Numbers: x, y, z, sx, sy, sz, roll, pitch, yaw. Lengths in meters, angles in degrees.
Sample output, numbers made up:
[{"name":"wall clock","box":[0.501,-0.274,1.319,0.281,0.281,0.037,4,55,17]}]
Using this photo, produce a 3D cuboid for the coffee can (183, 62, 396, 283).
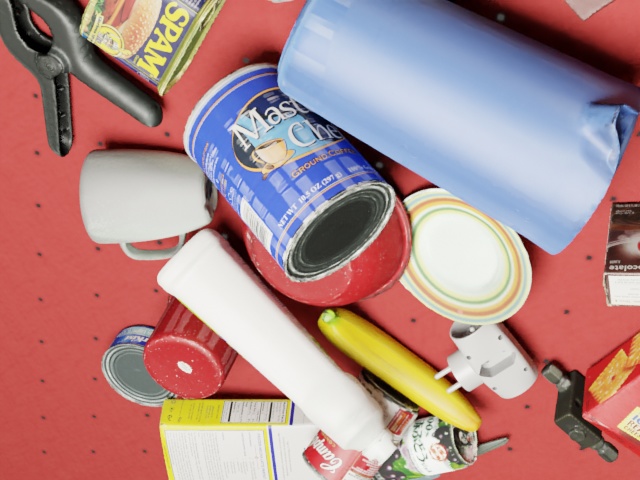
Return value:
[{"name":"coffee can","box":[-0.025,-0.052,0.815,0.140,0.102,0.103,50,136,26]}]

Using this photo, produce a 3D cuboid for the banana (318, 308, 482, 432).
[{"name":"banana","box":[0.065,0.115,0.978,0.197,0.070,0.037,35,100,-21]}]

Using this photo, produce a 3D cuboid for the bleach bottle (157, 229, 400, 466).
[{"name":"bleach bottle","box":[-0.029,0.100,0.937,0.251,0.102,0.068,44,89,5]}]

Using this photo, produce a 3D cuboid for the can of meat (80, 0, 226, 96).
[{"name":"can of meat","box":[-0.130,-0.178,0.828,0.084,0.057,0.102,35,129,-5]}]

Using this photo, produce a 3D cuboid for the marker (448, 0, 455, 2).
[{"name":"marker","box":[0.081,-0.202,0.723,0.020,0.020,0.121,3,156,18]}]

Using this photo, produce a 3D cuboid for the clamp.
[{"name":"clamp","box":[-0.222,-0.146,0.897,0.120,0.039,0.171,-25,111,27]}]

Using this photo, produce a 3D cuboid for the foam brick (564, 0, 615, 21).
[{"name":"foam brick","box":[0.174,-0.196,0.706,0.051,0.053,0.078,-33,111,35]}]

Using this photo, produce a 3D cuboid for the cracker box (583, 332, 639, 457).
[{"name":"cracker box","box":[0.349,0.118,0.872,0.164,0.072,0.214,36,129,-9]}]

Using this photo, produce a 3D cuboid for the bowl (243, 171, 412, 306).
[{"name":"bowl","box":[-0.006,0.001,0.909,0.162,0.055,0.162,14,128,19]}]

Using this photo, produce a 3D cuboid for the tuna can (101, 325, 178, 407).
[{"name":"tuna can","box":[-0.178,0.129,1.094,0.086,0.033,0.086,10,129,13]}]

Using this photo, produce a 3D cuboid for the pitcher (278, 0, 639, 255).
[{"name":"pitcher","box":[0.095,-0.097,0.772,0.243,0.144,0.149,28,118,2]}]

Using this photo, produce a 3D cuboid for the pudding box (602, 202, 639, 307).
[{"name":"pudding box","box":[0.274,0.010,0.803,0.114,0.090,0.039,-3,126,22]}]

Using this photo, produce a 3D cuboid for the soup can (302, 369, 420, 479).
[{"name":"soup can","box":[0.039,0.181,1.007,0.068,0.068,0.102,34,97,-7]}]

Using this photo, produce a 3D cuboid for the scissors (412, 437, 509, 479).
[{"name":"scissors","box":[0.116,0.248,1.092,0.202,0.016,0.096,-15,121,29]}]

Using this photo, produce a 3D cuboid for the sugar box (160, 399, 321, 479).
[{"name":"sugar box","box":[-0.070,0.206,1.087,0.176,0.048,0.093,-1,127,3]}]

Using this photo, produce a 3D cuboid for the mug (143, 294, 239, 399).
[{"name":"mug","box":[-0.119,0.105,1.023,0.093,0.081,0.117,19,130,5]}]
